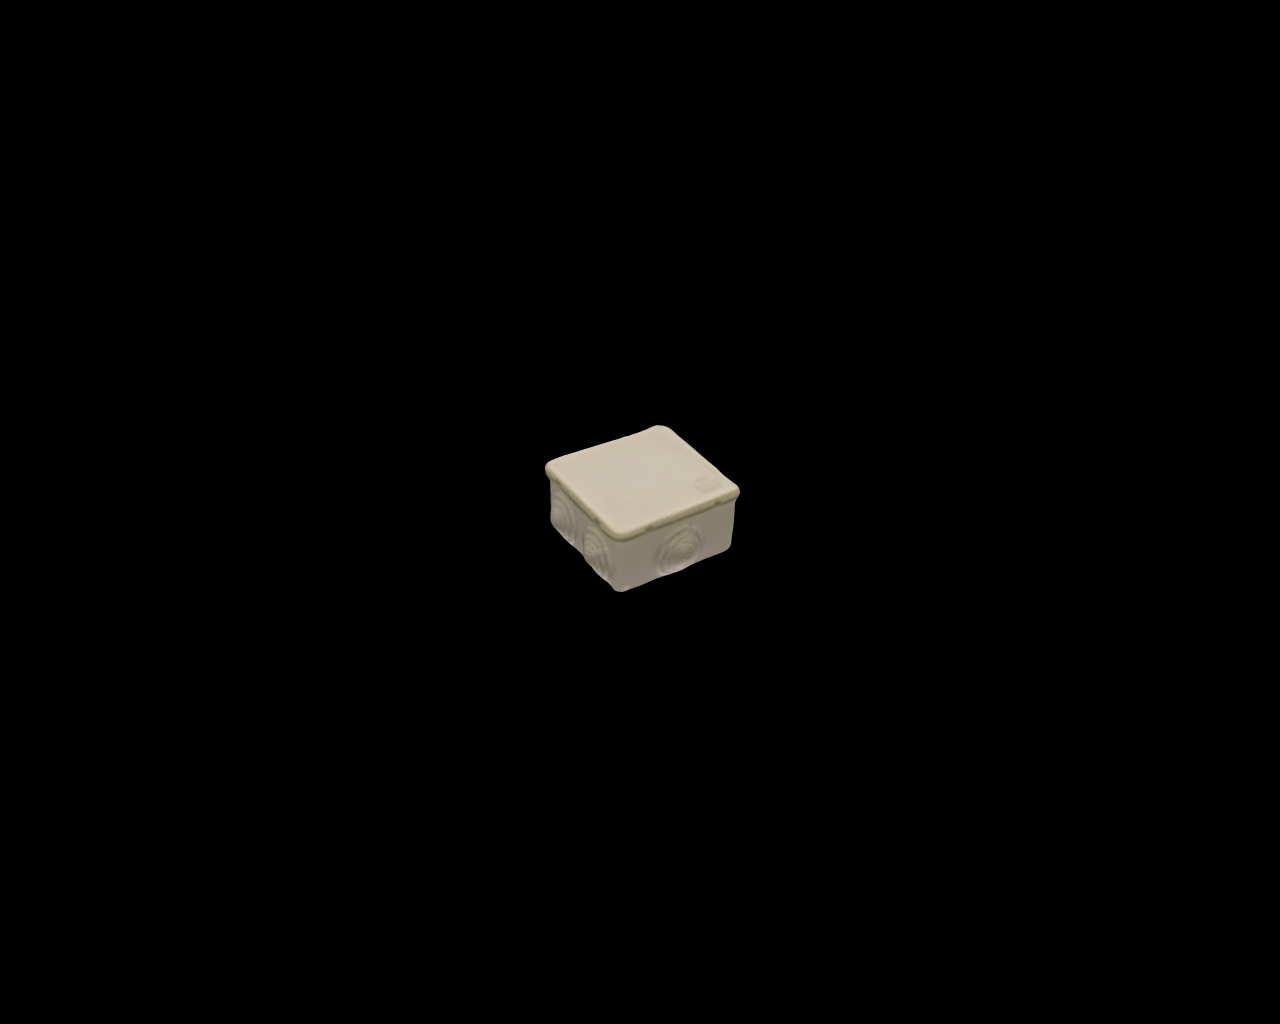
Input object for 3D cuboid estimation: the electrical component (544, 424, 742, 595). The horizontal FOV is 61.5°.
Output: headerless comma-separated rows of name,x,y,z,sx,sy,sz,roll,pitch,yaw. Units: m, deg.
electrical component,0.001,-0.003,0.650,0.100,0.048,0.100,-20,41,-25
